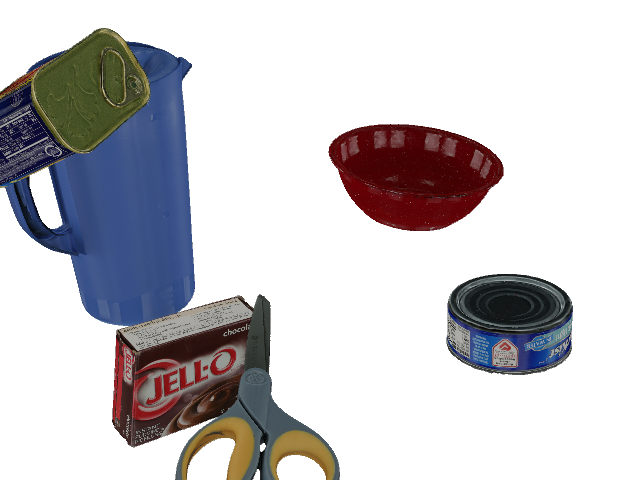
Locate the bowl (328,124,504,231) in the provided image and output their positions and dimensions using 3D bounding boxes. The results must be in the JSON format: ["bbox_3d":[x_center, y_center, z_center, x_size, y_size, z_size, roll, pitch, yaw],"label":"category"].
[{"bbox_3d":[0.086,-0.053,0.991,0.162,0.055,0.162,4,28,-2],"label":"bowl"}]

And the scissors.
[{"bbox_3d":[-0.022,0.094,0.623,0.096,0.016,0.201,12,32,11],"label":"scissors"}]

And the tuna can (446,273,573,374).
[{"bbox_3d":[0.129,0.055,0.731,0.086,0.034,0.086,-3,25,1],"label":"tuna can"}]

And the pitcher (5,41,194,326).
[{"bbox_3d":[-0.187,-0.045,0.958,0.149,0.243,0.145,-1,28,5],"label":"pitcher"}]

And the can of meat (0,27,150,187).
[{"bbox_3d":[-0.173,-0.084,0.687,0.084,0.057,0.102,-19,22,33],"label":"can of meat"}]

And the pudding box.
[{"bbox_3d":[-0.102,0.099,0.820,0.113,0.090,0.039,-17,40,-36],"label":"pudding box"}]
